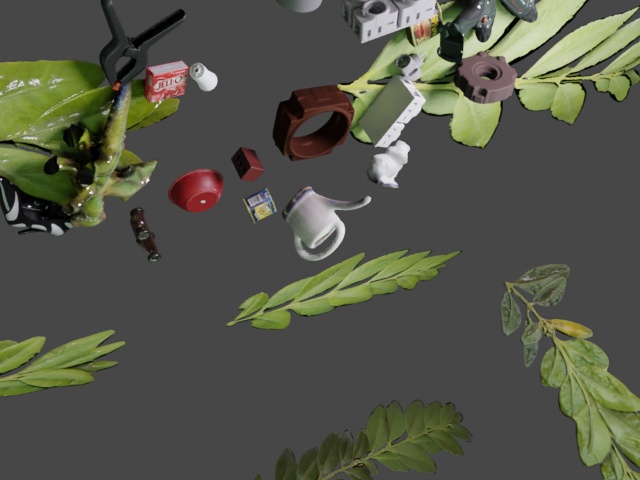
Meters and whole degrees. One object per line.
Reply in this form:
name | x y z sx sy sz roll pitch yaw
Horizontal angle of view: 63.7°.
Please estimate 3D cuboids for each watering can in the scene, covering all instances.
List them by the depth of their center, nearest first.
watering can | 0.005 -0.084 1.677 0.341 0.226 0.105 -49 165 32

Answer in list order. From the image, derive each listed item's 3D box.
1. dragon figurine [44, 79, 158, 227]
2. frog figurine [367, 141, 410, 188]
dragon figurine | -0.478 -0.176 1.199 0.407 0.123 0.243 -48 168 12
frog figurine | 0.230 -0.263 1.743 0.137 0.124 0.158 8 100 -38
